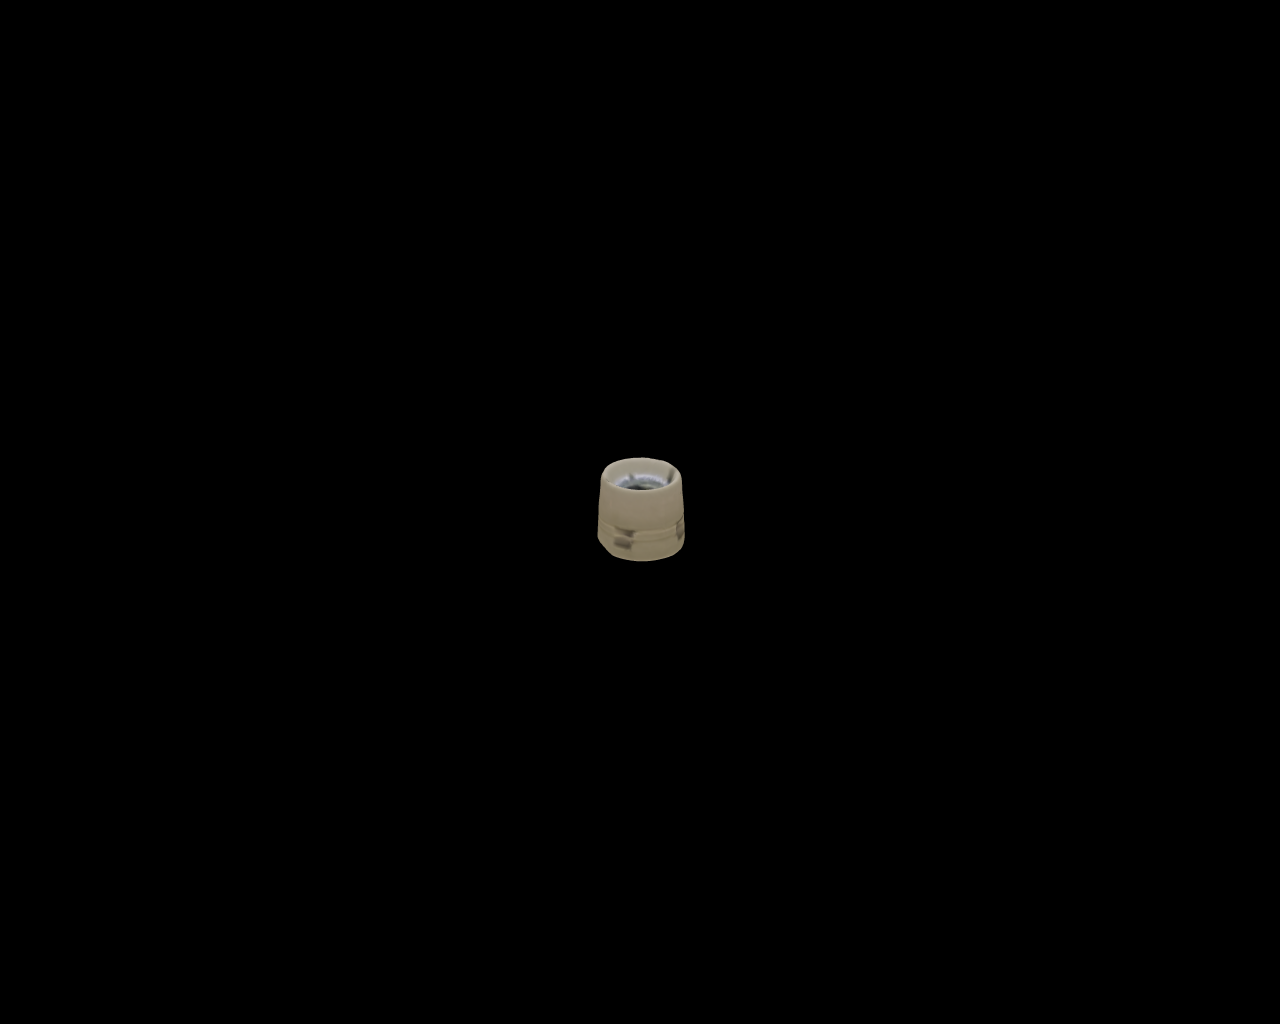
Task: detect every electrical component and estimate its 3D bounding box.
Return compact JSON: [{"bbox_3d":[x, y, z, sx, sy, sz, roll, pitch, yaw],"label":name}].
[{"bbox_3d":[0.001,-0.003,0.650,0.055,0.047,0.055,0,28,0],"label":"electrical component"}]
